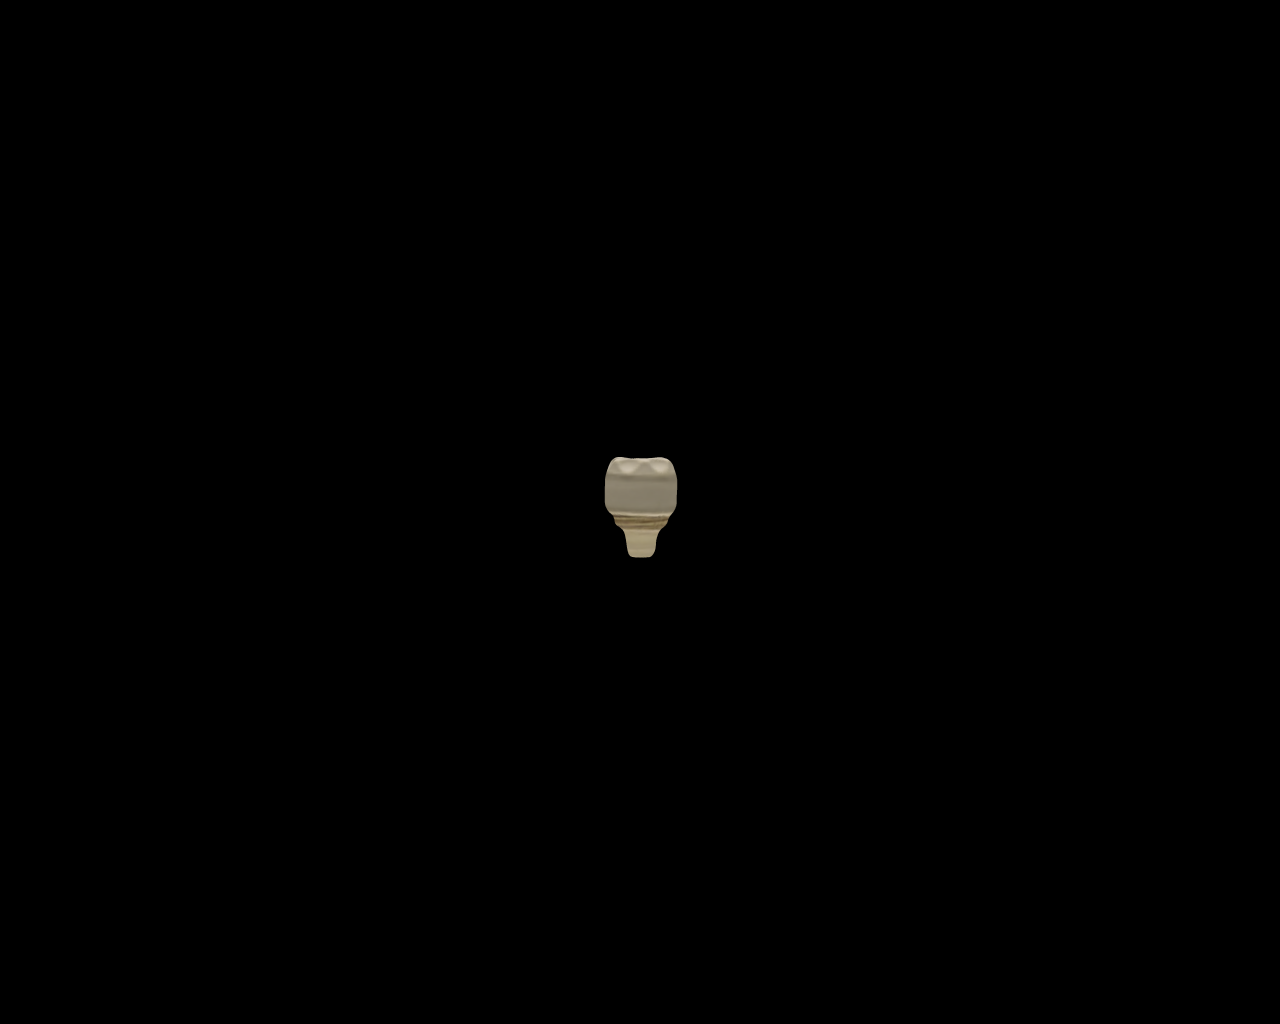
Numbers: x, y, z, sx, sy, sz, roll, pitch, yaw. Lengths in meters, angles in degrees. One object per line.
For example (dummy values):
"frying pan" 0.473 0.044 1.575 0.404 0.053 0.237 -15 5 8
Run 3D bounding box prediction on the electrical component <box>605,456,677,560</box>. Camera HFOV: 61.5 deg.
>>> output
"electrical component" 0.001 -0.003 0.650 0.043 0.062 0.043 0 5 0
